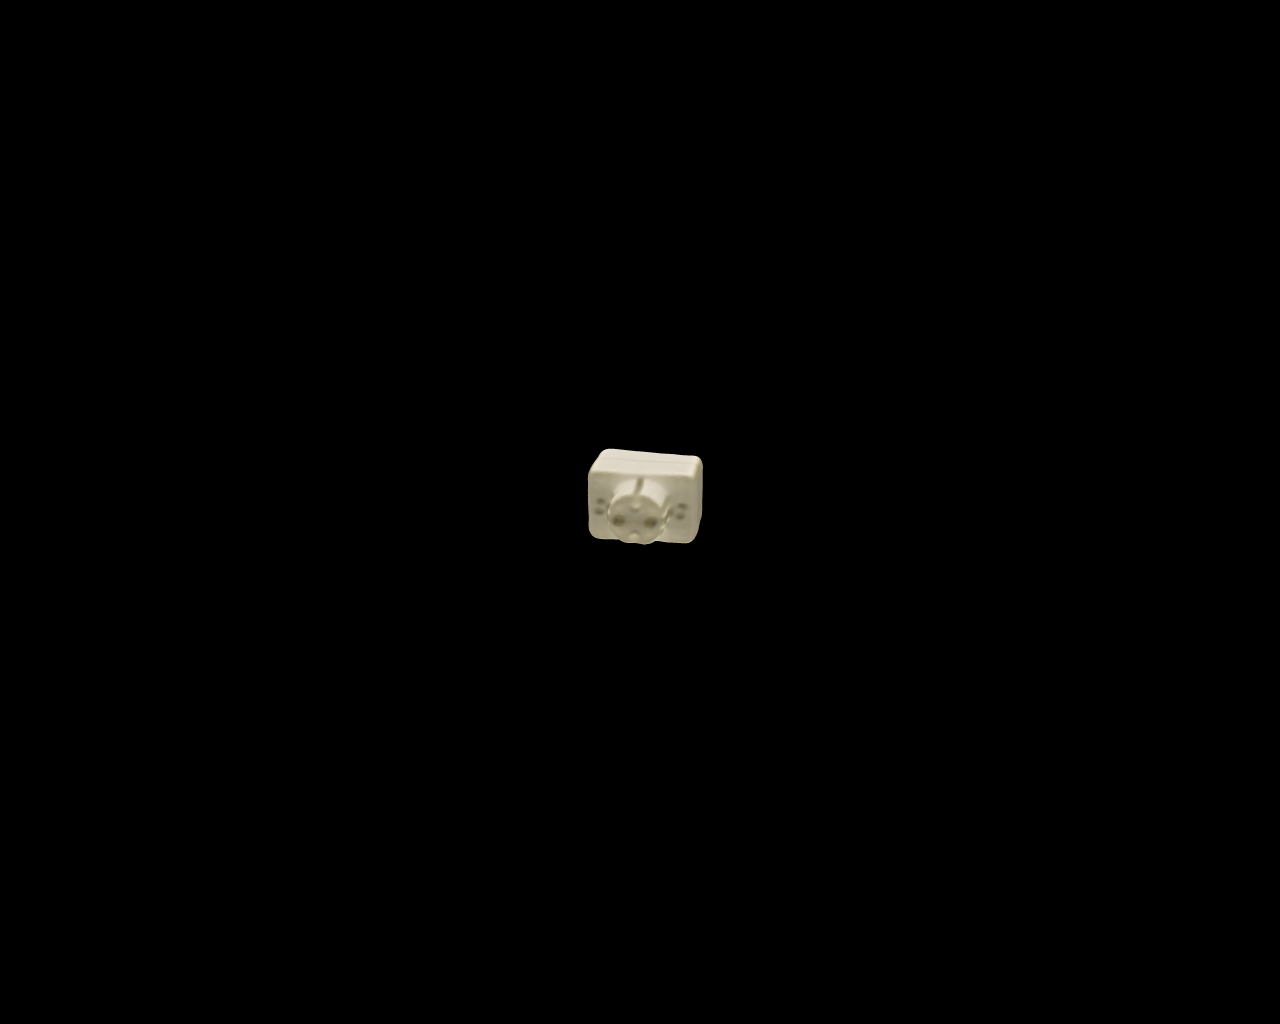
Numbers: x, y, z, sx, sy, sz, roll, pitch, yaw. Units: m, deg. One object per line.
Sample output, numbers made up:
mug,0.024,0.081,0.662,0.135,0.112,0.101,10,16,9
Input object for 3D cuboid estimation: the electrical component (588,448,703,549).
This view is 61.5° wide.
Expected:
electrical component,0.001,-0.003,0.650,0.066,0.047,0.077,4,24,9
